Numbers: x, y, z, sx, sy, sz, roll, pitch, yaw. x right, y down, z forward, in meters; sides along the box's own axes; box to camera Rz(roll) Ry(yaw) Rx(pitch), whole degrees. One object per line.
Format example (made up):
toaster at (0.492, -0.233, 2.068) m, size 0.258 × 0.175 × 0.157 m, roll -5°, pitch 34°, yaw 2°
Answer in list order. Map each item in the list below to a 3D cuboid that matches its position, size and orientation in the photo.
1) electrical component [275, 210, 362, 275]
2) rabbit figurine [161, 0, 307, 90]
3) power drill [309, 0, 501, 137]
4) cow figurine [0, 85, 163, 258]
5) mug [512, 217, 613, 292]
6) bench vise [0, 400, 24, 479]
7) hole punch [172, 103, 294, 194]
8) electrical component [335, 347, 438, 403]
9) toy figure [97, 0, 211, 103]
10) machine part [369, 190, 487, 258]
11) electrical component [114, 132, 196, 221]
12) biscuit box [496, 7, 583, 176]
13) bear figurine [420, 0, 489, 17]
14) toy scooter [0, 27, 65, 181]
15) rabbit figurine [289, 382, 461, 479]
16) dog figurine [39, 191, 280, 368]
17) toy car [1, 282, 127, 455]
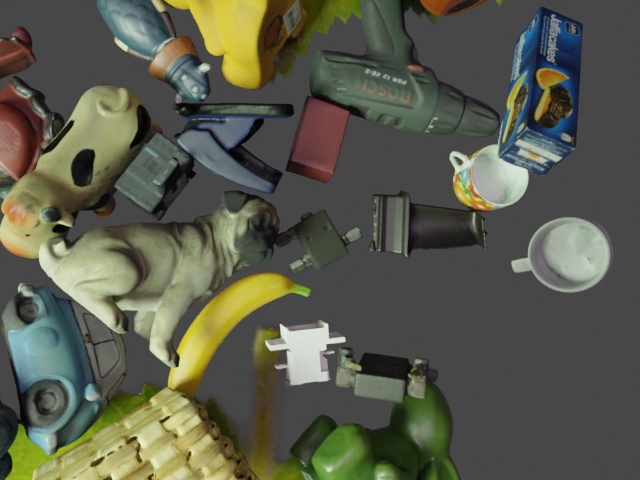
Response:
electrical component at (-0.001, -0.002, 0.613) m, size 0.094 × 0.021 × 0.063 m, roll -28°, pitch 88°, yaw -10°
rabbit figurine at (-0.119, -0.261, 0.573) m, size 0.173 × 0.162 × 0.122 m, roll 34°, pitch 92°, yaw 14°
power drill at (0.105, -0.229, 0.633) m, size 0.232 × 0.086 × 0.207 m, roll 4°, pitch 90°, yaw -8°
cow figurine at (-0.240, -0.068, 0.531) m, size 0.085 × 0.127 × 0.195 m, roll 31°, pitch 78°, yaw -1°
mug at (0.285, 0.018, 0.621) m, size 0.107 × 0.110 × 0.081 m, roll -5°, pitch 73°, yaw -53°
bench vise at (-0.368, 0.198, 0.473) m, size 0.224 × 0.129 × 0.240 m, roll 9°, pitch 90°, yaw 14°
hole punch at (-0.087, -0.101, 0.562) m, size 0.116 × 0.142 × 0.092 m, roll 4°, pitch 107°, yaw 0°
electrical component at (0.069, 0.136, 0.559) m, size 0.102 × 0.078 × 0.045 m, roll 7°, pitch 103°, yaw 18°
toy figure at (-0.175, -0.215, 0.592) m, size 0.154 × 0.064 × 0.058 m, roll 47°, pitch 42°, yaw -6°
machine part at (0.127, -0.017, 0.627) m, size 0.139 × 0.039 × 0.084 m, roll 5°, pitch 77°, yaw -7°
electrical component at (-0.167, -0.065, 0.546) m, size 0.048 × 0.119 × 0.075 m, roll 36°, pitch 82°, yaw -4°
biscuit box at (0.259, -0.176, 0.625) m, size 0.063 × 0.059 × 0.202 m, roll 20°, pitch 62°, yaw -5°
bear figurine at (0.131, -0.339, 0.544) m, size 0.120 × 0.132 × 0.195 m, roll -17°, pitch 95°, yaw -12°
toy scooter at (-0.330, -0.145, 0.553) m, size 0.135 × 0.075 × 0.184 m, roll -42°, pitch 86°, yaw -11°
rabbit figurine at (0.083, 0.224, 0.555) m, size 0.170 × 0.121 × 0.159 m, roll -33°, pitch 82°, yaw -25°
dog figurine at (-0.146, 0.001, 0.531) m, size 0.190 × 0.121 × 0.172 m, roll -53°, pitch 134°, yaw -13°
toy car at (-0.247, 0.119, 0.530) m, size 0.103 × 0.109 × 0.161 m, roll -9°, pitch 73°, yaw -35°
